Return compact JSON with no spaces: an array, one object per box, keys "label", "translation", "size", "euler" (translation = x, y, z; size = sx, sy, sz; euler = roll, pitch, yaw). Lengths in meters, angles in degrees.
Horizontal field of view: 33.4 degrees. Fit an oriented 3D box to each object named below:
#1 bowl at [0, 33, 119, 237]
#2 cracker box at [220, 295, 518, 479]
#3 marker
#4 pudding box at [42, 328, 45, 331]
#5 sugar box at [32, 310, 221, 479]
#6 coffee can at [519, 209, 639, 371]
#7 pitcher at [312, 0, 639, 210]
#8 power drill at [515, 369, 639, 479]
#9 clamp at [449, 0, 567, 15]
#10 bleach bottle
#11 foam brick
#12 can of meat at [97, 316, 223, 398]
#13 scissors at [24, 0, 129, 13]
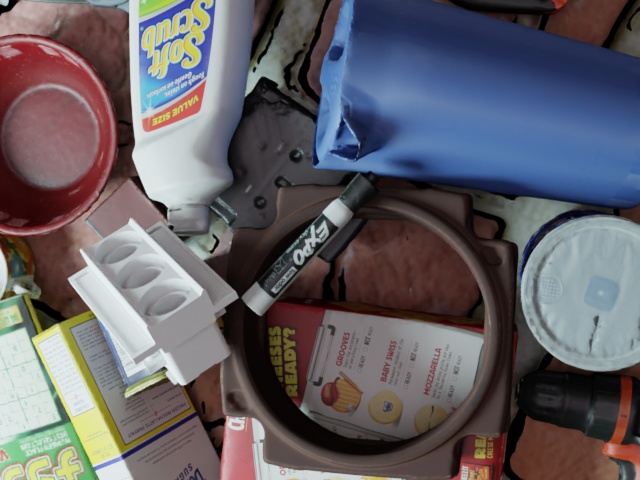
[{"label":"bowl","translation":[-0.232,-0.085,0.875],"size":[0.162,0.055,0.162],"euler":[1,93,10]},{"label":"cracker box","translation":[0.038,0.134,0.831],"size":[0.214,0.072,0.164],"euler":[6,92,11]},{"label":"marker","translation":[-0.005,0.001,0.709],"size":[0.020,0.020,0.121],"euler":[44,94,5]},{"label":"pudding box","translation":[-0.240,0.128,0.898],"size":[0.113,0.039,0.090],"euler":[34,99,4]},{"label":"sugar box","translation":[-0.149,0.138,0.852],"size":[0.048,0.093,0.176],"euler":[-24,89,38]},{"label":"coffee can","translation":[0.194,0.031,0.761],"size":[0.103,0.140,0.103],"euler":[1,93,10]},{"label":"pitcher","translation":[0.120,-0.102,0.763],"size":[0.242,0.145,0.149],"euler":[11,86,-7]},{"label":"power drill","translation":[0.229,0.196,0.806],"size":[0.184,0.057,0.188],"euler":[9,95,9]},{"label":"clamp","translation":[0.107,-0.250,0.812],"size":[0.210,0.036,0.164],"euler":[32,98,5]},{"label":"bleach bottle","translation":[-0.092,-0.129,0.802],"size":[0.103,0.068,0.251],"euler":[-4,82,18]},{"label":"foam brick","translation":[-0.141,-0.015,0.852],"size":[0.051,0.078,0.053],"euler":[-43,87,9]},{"label":"can of meat","translation":[-0.122,0.067,0.839],"size":[0.058,0.101,0.084],"euler":[-29,82,37]},{"label":"scissors","translation":[-0.169,-0.218,0.876],"size":[0.202,0.016,0.096],"euler":[20,95,9]}]
